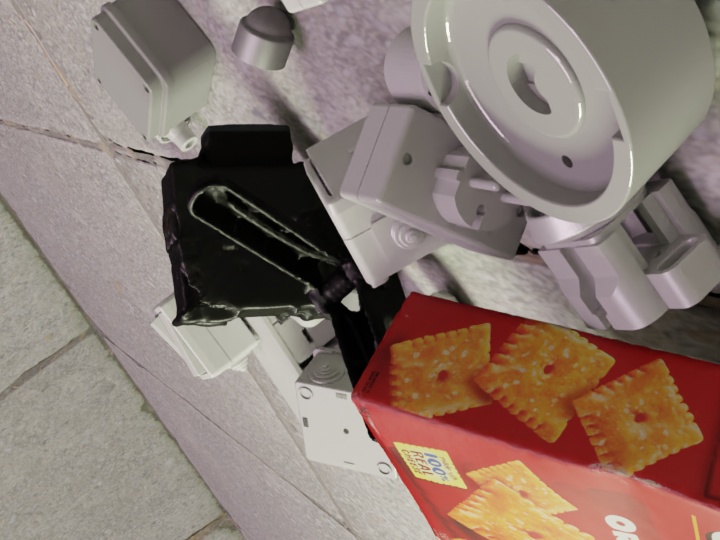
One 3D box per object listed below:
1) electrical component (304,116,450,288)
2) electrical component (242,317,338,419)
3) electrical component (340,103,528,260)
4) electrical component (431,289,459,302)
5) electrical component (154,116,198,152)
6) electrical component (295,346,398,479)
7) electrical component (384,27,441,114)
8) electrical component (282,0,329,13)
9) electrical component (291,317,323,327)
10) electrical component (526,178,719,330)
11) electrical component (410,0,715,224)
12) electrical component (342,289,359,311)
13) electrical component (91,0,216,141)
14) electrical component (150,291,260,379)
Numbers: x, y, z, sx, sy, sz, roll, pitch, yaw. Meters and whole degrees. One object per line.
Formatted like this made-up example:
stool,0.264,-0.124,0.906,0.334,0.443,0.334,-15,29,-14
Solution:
electrical component,0.013,-0.040,0.569,0.061,0.062,0.096,61,180,-25
electrical component,-0.053,0.066,0.972,0.186,0.060,0.105,59,161,-19
electrical component,0.048,-0.038,0.491,0.083,0.047,0.076,21,178,-30
electrical component,0.059,0.046,0.691,0.062,0.043,0.043,47,161,12
electrical component,-0.162,-0.127,0.902,0.062,0.043,0.043,47,161,11
electrical component,-0.002,0.117,0.876,0.100,0.048,0.099,8,124,23
electrical component,0.044,-0.089,0.479,0.078,0.040,0.040,21,145,56
electrical component,-0.032,-0.162,0.514,0.065,0.047,0.077,59,161,-19
electrical component,-0.040,-0.001,0.815,0.054,0.059,0.095,45,160,22
electrical component,0.105,-0.014,0.444,0.057,0.058,0.078,53,163,-11
electrical component,0.076,-0.078,0.388,0.108,0.060,0.108,45,161,20
electrical component,0.000,0.000,0.751,0.040,0.040,0.078,42,159,30
electrical component,-0.158,-0.156,0.815,0.078,0.057,0.113,51,162,3
electrical component,-0.138,0.058,0.961,0.096,0.061,0.062,54,162,-4
